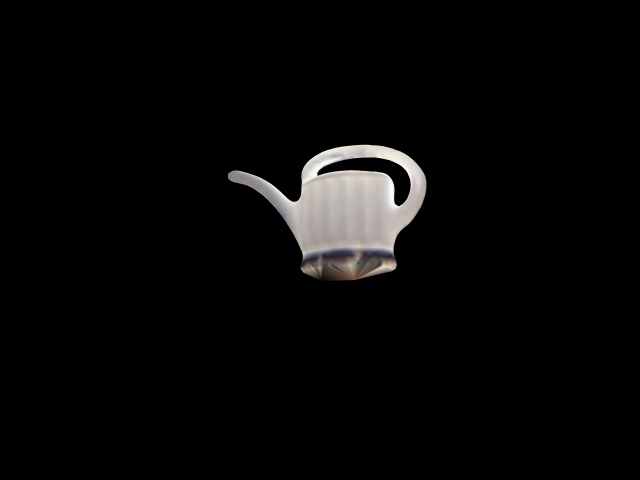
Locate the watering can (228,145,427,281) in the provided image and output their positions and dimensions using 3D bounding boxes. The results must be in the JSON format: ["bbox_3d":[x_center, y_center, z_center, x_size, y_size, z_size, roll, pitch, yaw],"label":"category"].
[{"bbox_3d":[0.003,-0.043,0.850,0.347,0.227,0.103,-5,-16,19],"label":"watering can"}]
